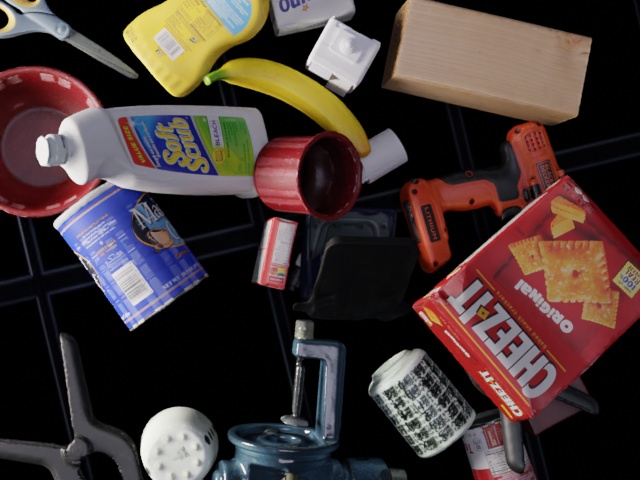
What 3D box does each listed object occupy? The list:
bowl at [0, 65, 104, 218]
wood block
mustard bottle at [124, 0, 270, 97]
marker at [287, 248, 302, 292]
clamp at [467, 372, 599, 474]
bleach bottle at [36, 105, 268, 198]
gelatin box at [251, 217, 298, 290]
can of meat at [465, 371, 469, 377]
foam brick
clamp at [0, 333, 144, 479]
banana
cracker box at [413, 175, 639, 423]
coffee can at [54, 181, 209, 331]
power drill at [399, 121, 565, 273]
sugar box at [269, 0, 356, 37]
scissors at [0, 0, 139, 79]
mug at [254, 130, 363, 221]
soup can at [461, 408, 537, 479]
[{"bbox_3d":[-0.304,-0.103,1.150,0.162,0.055,0.162,0,88,-6],"label":"bowl"},{"bbox_3d":[0.183,-0.197,1.191,0.206,0.090,0.091,11,87,-6],"label":"wood block"},{"bbox_3d":[-0.113,-0.249,1.155,0.192,0.058,0.096,-40,89,8],"label":"mustard bottle"},{"bbox_3d":[-0.008,0.001,1.198,0.020,0.020,0.121,25,86,-5],"label":"marker"},{"bbox_3d":[0.206,0.162,1.148,0.171,0.039,0.120,46,72,4],"label":"clamp"},{"bbox_3d":[-0.169,-0.087,1.098,0.250,0.068,0.102,-6,86,-40],"label":"bleach bottle"},{"bbox_3d":[-0.049,0.015,1.158,0.030,0.089,0.073,12,87,-9],"label":"gelatin box"},{"bbox_3d":[0.204,0.104,1.200,0.084,0.057,0.102,-5,89,-5],"label":"can of meat"},{"bbox_3d":[0.257,0.178,1.205,0.078,0.051,0.053,-26,90,-6],"label":"foam brick"},{"bbox_3d":[-0.272,0.229,1.152,0.164,0.036,0.210,-39,93,-5],"label":"clamp"},{"bbox_3d":[-0.028,-0.154,1.174,0.197,0.037,0.069,23,63,-5],"label":"banana"},{"bbox_3d":[0.233,0.060,1.119,0.213,0.072,0.164,-40,85,-16],"label":"cracker box"},{"bbox_3d":[-0.200,0.011,1.134,0.102,0.103,0.140,-36,92,-6],"label":"coffee can"},{"bbox_3d":[0.196,-0.025,1.204,0.187,0.057,0.184,-18,86,-9],"label":"power drill"},{"bbox_3d":[-0.025,-0.325,1.194,0.093,0.048,0.176,-15,88,-7],"label":"sugar box"},{"bbox_3d":[-0.303,-0.223,1.175,0.096,0.016,0.202,-43,93,-4],"label":"scissors"},{"bbox_3d":[-0.007,-0.071,1.132,0.117,0.082,0.093,-18,106,-40],"label":"mug"},{"bbox_3d":[0.201,0.245,1.188,0.068,0.068,0.102,-17,89,-7],"label":"soup can"}]
